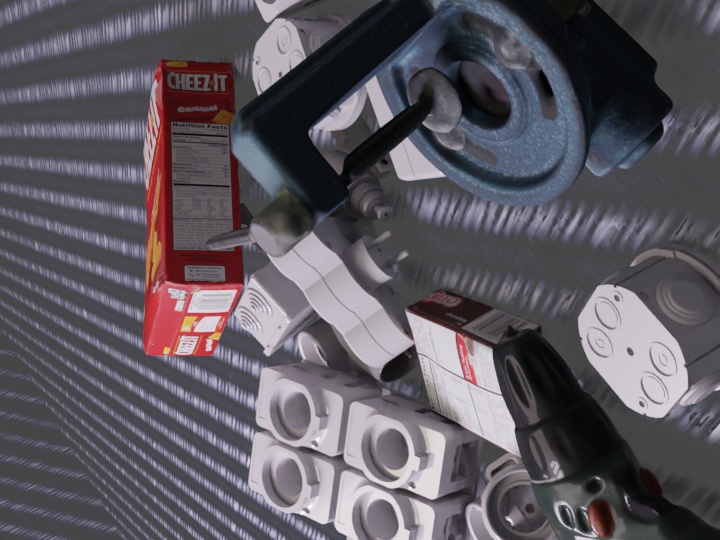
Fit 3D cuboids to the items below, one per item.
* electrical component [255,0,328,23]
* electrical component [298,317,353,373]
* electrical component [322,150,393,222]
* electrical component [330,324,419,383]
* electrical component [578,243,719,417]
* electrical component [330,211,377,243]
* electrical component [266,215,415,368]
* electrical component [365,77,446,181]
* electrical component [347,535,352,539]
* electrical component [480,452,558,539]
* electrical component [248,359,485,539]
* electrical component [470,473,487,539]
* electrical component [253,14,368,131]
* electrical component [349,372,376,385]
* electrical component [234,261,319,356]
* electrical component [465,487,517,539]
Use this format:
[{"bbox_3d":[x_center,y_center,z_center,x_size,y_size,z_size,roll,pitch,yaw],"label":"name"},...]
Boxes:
[{"bbox_3d":[-0.041,-0.204,0.704,0.050,0.056,0.089,65,155,-2],"label":"electrical component"},{"bbox_3d":[-0.021,0.064,0.921,0.055,0.047,0.055,42,148,34],"label":"electrical component"},{"bbox_3d":[-0.004,-0.058,0.787,0.078,0.040,0.040,39,145,42],"label":"electrical component"},{"bbox_3d":[0.010,0.059,0.864,0.077,0.044,0.079,48,151,31],"label":"electrical component"},{"bbox_3d":[0.156,0.031,0.549,0.080,0.051,0.080,44,148,37],"label":"electrical component"},{"bbox_3d":[-0.007,-0.018,0.826,0.043,0.043,0.062,30,140,51],"label":"electrical component"},{"bbox_3d":[0.000,0.000,0.773,0.138,0.074,0.052,49,-160,-16],"label":"electrical component"},{"bbox_3d":[0.042,-0.106,0.626,0.061,0.062,0.096,2,115,62],"label":"electrical component"},{"bbox_3d":[0.012,0.255,1.006,0.052,0.074,0.138,39,145,43],"label":"electrical component"},{"bbox_3d":[0.113,0.159,0.718,0.078,0.058,0.057,57,-175,18],"label":"electrical component"},{"bbox_3d":[-0.002,0.146,0.834,0.186,0.060,0.105,15,102,39],"label":"electrical component"},{"bbox_3d":[0.066,0.192,0.884,0.099,0.064,0.099,46,163,19],"label":"electrical component"},{"bbox_3d":[-0.034,-0.135,0.741,0.080,0.051,0.080,17,111,52],"label":"electrical component"},{"bbox_3d":[0.002,0.120,0.941,0.044,0.044,0.065,0,118,63],"label":"electrical component"},{"bbox_3d":[-0.052,0.014,0.880,0.048,0.100,0.099,47,153,6],"label":"electrical component"},{"bbox_3d":[0.110,0.180,0.780,0.055,0.047,0.055,44,148,37],"label":"electrical component"}]
